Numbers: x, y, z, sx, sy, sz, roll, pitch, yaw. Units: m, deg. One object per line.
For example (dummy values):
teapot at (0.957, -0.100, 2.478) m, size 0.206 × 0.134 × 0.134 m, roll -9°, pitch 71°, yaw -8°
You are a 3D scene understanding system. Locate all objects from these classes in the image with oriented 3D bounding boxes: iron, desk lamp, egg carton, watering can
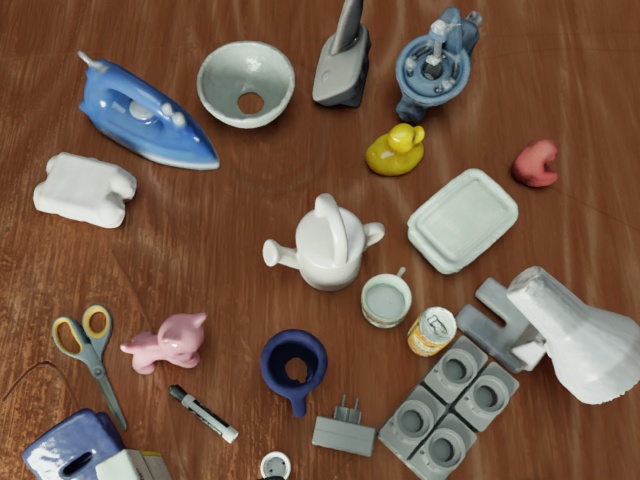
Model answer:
iron at (-0.279, -0.214, 0.936) m, size 0.258 × 0.141 × 0.119 m, roll 29°, pitch 72°, yaw 10°
desk lamp at (0.305, 0.123, 0.774) m, size 0.203 × 0.213 × 0.118 m, roll 38°, pitch 74°, yaw 13°
egg carton at (-0.376, -0.079, 0.923) m, size 0.150 × 0.069 × 0.107 m, roll 13°, pitch 70°, yaw 5°
watering can at (0.008, 0.005, 0.827) m, size 0.173 × 0.194 × 0.101 m, roll -36°, pitch 73°, yaw -13°

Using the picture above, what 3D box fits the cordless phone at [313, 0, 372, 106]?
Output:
cordless phone at (0.039, -0.324, 0.958) m, size 0.094 × 0.185 × 0.147 m, roll 7°, pitch 69°, yaw 3°

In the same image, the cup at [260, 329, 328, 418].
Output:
cup at (-0.033, 0.192, 0.808) m, size 0.091 × 0.095 × 0.117 m, roll -8°, pitch 69°, yaw -3°

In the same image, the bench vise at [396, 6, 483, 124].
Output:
bench vise at (0.198, -0.322, 0.939) m, size 0.121 × 0.220 × 0.207 m, roll 18°, pitch 70°, yaw 7°

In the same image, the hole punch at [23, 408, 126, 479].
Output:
hole punch at (-0.320, 0.292, 0.770) m, size 0.109 × 0.091 × 0.101 m, roll -36°, pitch 73°, yaw -13°

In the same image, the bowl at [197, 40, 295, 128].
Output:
bowl at (-0.124, -0.256, 0.989) m, size 0.167 × 0.075 × 0.167 m, roll 0°, pitch 69°, yaw 0°

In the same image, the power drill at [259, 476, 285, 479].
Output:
power drill at (-0.039, 0.397, 0.669) m, size 0.075 × 0.208 × 0.229 m, roll -15°, pitch 70°, yaw -6°

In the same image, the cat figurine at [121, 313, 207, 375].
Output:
cat figurine at (-0.217, 0.144, 0.813) m, size 0.128 × 0.118 × 0.067 m, roll -10°, pitch 69°, yaw -4°

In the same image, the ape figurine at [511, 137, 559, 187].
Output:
ape figurine at (0.360, -0.133, 0.937) m, size 0.076 × 0.092 × 0.078 m, roll 0°, pitch 69°, yaw 0°

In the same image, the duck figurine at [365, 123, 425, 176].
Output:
duck figurine at (0.127, -0.157, 0.948) m, size 0.104 × 0.086 × 0.077 m, roll -20°, pitch 70°, yaw -8°
